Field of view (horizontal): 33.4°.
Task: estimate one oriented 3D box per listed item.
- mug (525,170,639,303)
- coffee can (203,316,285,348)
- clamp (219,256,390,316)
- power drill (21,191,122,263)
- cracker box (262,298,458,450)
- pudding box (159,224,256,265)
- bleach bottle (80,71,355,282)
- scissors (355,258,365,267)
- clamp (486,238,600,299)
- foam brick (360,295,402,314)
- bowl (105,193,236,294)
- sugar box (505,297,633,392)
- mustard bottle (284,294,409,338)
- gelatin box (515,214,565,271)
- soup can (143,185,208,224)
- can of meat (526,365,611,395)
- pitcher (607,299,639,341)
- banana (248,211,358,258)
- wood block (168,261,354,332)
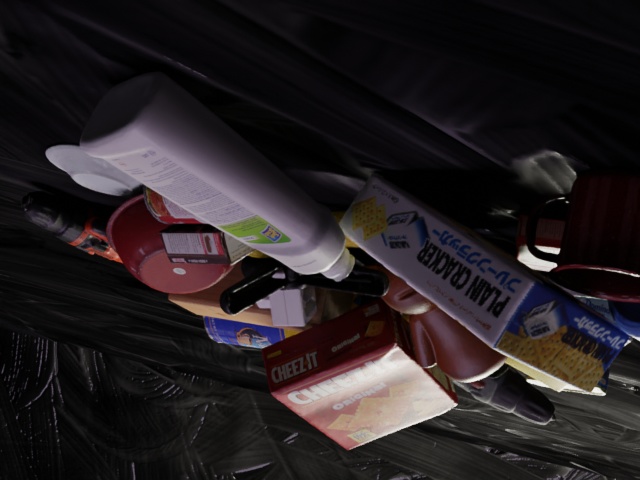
[{"bbox_3d":[0.219,-0.005,0.827,0.117,0.081,0.093,8,165,21],"label":"mug"},{"bbox_3d":[-0.075,0.099,1.460,0.141,0.103,0.102,5,164,31],"label":"coffee can"},{"bbox_3d":[-0.020,0.033,1.102,0.164,0.036,0.210,-4,-167,-3],"label":"clamp"},{"bbox_3d":[-0.239,-0.016,1.268,0.188,0.057,0.184,1,162,46],"label":"power drill"},{"bbox_3d":[0.053,0.168,1.287,0.164,0.072,0.213,-25,144,15],"label":"cracker box"},{"bbox_3d":[-0.085,-0.014,1.042,0.090,0.039,0.113,-1,-155,42],"label":"pudding box"},{"bbox_3d":[-0.071,-0.039,0.891,0.250,0.068,0.103,37,153,-31],"label":"bleach bottle"},{"bbox_3d":[-0.008,0.001,1.199,0.096,0.016,0.201,10,166,22],"label":"scissors"},{"bbox_3d":[0.204,0.051,1.072,0.171,0.039,0.120,22,137,12],"label":"clamp"},{"bbox_3d":[0.077,0.090,1.339,0.051,0.078,0.053,9,167,9],"label":"foam brick"},{"bbox_3d":[-0.150,0.011,1.153,0.162,0.055,0.162,-4,146,-3],"label":"bowl"},{"bbox_3d":[0.267,0.105,1.174,0.093,0.048,0.176,28,154,1],"label":"sugar box"},{"bbox_3d":[0.051,0.116,1.397,0.191,0.096,0.058,-13,169,-29],"label":"mustard bottle"},{"bbox_3d":[0.218,0.006,0.979,0.073,0.030,0.089,8,165,14],"label":"gelatin box"},{"bbox_3d":[-0.104,-0.048,0.985,0.102,0.068,0.068,1,162,39],"label":"soup can"},{"bbox_3d":[0.308,0.141,1.311,0.102,0.084,0.057,2,162,36],"label":"can of meat"},{"bbox_3d":[0.370,0.063,0.898,0.242,0.149,0.145,24,178,-27],"label":"pitcher"},{"bbox_3d":[0.004,-0.003,1.067,0.198,0.069,0.037,-8,116,14],"label":"banana"},{"bbox_3d":[-0.070,0.056,1.316,0.206,0.090,0.090,7,166,22],"label":"wood block"}]
